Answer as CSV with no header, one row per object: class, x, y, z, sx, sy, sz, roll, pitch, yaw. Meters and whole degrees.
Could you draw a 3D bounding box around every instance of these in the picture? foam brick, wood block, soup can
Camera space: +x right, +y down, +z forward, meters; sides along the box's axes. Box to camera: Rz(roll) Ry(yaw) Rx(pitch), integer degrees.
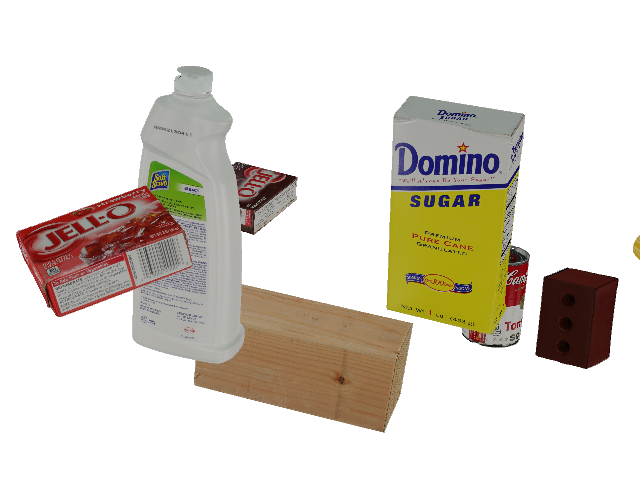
foam brick,0.232,0.070,0.967,0.053,0.078,0.051,13,18,36
wood block,-0.018,0.119,1.115,0.206,0.091,0.090,13,23,12
soup can,0.196,0.061,1.202,0.068,0.102,0.068,2,19,-1

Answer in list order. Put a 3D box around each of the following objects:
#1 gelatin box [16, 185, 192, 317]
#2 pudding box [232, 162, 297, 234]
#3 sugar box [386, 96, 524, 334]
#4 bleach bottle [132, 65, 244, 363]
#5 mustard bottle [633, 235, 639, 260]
gelatin box,-0.133,0.004,0.649,0.089,0.030,0.073,-21,32,-18
pudding box,-0.093,-0.054,1.333,0.090,0.039,0.113,14,34,23
sugar box,0.102,-0.018,0.827,0.093,0.176,0.048,12,35,21
bleach bottle,-0.108,-0.023,0.920,0.102,0.251,0.068,11,23,11
mustard bottle,0.262,0.041,0.644,0.096,0.058,0.192,-20,33,-22
